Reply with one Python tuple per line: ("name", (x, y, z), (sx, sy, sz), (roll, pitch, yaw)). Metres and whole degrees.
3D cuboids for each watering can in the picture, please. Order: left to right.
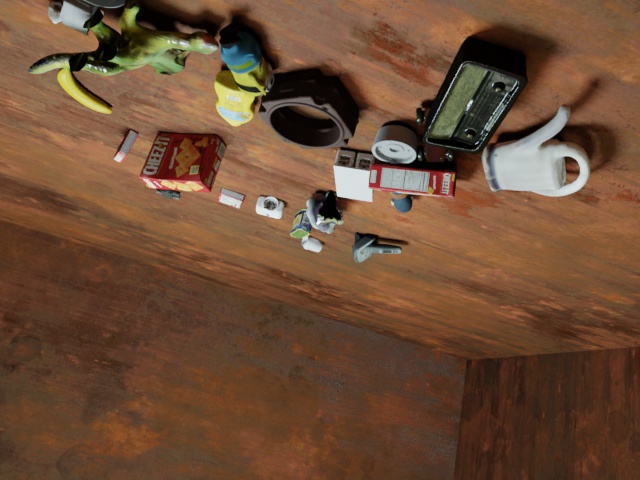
("watering can", (0.468, -0.187, 1.139), (0.224, 0.106, 0.342), (2, 156, 32))

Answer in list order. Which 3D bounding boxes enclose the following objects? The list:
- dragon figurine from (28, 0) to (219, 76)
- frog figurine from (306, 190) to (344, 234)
("dragon figurine", (-0.398, -0.389, 1.109), (0.409, 0.123, 0.242), (-5, 176, 28))
("frog figurine", (0.005, -0.086, 1.714), (0.137, 0.124, 0.158), (52, 161, -6))
